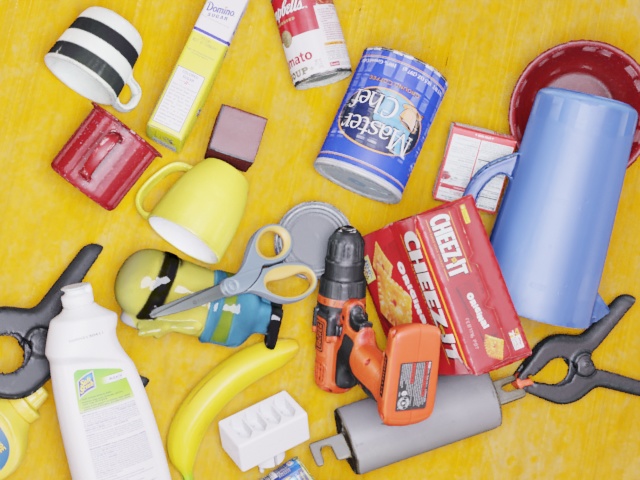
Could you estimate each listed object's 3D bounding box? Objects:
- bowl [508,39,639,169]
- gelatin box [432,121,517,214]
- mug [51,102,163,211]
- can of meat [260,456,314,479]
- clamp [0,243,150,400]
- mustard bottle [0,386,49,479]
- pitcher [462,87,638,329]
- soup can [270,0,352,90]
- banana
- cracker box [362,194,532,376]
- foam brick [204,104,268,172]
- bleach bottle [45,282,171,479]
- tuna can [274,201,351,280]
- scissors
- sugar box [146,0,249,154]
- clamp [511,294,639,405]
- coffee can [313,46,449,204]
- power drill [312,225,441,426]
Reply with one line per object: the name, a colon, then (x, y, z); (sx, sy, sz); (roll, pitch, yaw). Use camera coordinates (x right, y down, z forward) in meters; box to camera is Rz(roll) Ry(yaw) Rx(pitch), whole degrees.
bowl: (0.292, -0.144, 1.206); (0.162, 0.055, 0.162); (1, 100, 5)
gelatin box: (0.171, -0.080, 1.190); (0.073, 0.030, 0.089); (13, 109, 0)
mug: (-0.224, -0.084, 1.107); (0.093, 0.117, 0.081); (38, 86, -9)
can of meat: (-0.033, 0.293, 1.133); (0.084, 0.057, 0.102); (-32, 92, -12)
clamp: (-0.288, 0.095, 1.091); (0.209, 0.036, 0.164); (-10, 83, -33)
mustard bottle: (-0.358, 0.213, 1.088); (0.191, 0.058, 0.096); (-39, 88, -10)
pitcher: (0.244, -0.037, 1.137); (0.148, 0.145, 0.243); (6, 101, -45)
soup can: (-0.009, -0.224, 1.173); (0.068, 0.068, 0.102); (-15, 88, -10)
banana: (-0.105, 0.171, 1.145); (0.069, 0.037, 0.198); (42, 83, -33)
cracker box: (0.116, 0.054, 1.094); (0.072, 0.214, 0.164); (-21, 89, -16)
foam brick: (-0.091, -0.108, 1.146); (0.051, 0.078, 0.053); (17, 85, -8)
bleach bottle: (-0.213, 0.165, 1.073); (0.102, 0.068, 0.251); (-16, 102, -31)
tuna can: (-0.008, 0.001, 1.172); (0.086, 0.034, 0.086); (1, 85, -9)
scissors: (-0.090, 0.030, 1.089); (0.201, 0.016, 0.096); (0, 70, -36)
sugar box: (-0.129, -0.184, 1.138); (0.048, 0.093, 0.176); (27, 82, -7)
clamp: (0.303, 0.147, 1.206); (0.171, 0.039, 0.120); (-25, 84, -6)
coffee can: (0.066, -0.124, 1.159); (0.102, 0.103, 0.140); (24, 82, -6)
power drill: (0.052, 0.092, 1.082); (0.057, 0.188, 0.184); (-4, 107, -24)
